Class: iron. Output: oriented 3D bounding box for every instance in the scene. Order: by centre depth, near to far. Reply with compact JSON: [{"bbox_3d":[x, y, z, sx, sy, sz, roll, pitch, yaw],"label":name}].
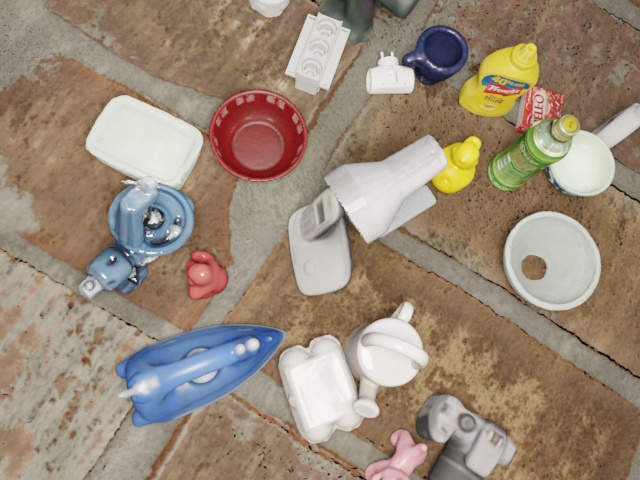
[{"bbox_3d":[-0.166,0.179,0.833,0.258,0.141,0.118,-21,81,-11],"label":"iron"}]

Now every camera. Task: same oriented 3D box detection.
[{"bbox_3d":[0.211,0.328,0.873,0.143,0.100,0.137,35,76,1],"label":"camera"}]

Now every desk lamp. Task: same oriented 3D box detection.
[{"bbox_3d":[0.102,-0.078,0.887,0.203,0.213,0.118,-32,83,-13],"label":"desk lamp"}]

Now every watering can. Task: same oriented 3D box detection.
[{"bbox_3d":[0.099,0.173,0.843,0.101,0.194,0.173,5,77,-6],"label":"watering can"}]

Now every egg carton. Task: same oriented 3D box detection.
[{"bbox_3d":[0.000,0.229,0.882,0.107,0.069,0.150,-20,81,-11],"label":"egg carton"}]

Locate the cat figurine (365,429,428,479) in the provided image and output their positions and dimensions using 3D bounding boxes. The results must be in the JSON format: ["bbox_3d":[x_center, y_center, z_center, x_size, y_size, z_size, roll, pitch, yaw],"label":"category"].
[{"bbox_3d":[0.118,0.351,0.847,0.067,0.117,0.128,39,76,2],"label":"cat figurine"}]

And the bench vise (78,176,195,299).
[{"bbox_3d":[-0.258,-0.002,0.819,0.121,0.219,0.207,21,76,-2],"label":"bench vise"}]

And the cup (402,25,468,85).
[{"bbox_3d":[0.192,-0.312,1.011,0.118,0.095,0.091,-17,81,-11],"label":"cup"}]

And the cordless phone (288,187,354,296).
[{"bbox_3d":[0.008,0.003,0.872,0.094,0.185,0.147,-10,79,-9],"label":"cordless phone"}]

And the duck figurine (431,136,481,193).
[{"bbox_3d":[0.239,-0.134,0.984,0.077,0.086,0.105,36,76,1],"label":"duck figurine"}]

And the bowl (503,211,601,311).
[{"bbox_3d":[0.379,0.040,0.971,0.167,0.074,0.167,2,78,-7],"label":"bowl"}]

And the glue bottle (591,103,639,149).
[{"bbox_3d":[0.527,-0.203,0.993,0.037,0.173,0.078,42,76,3],"label":"glue bottle"}]

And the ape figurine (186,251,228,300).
[{"bbox_3d":[-0.181,0.055,0.883,0.076,0.092,0.078,24,76,-2],"label":"ape figurine"}]

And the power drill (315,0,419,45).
[{"bbox_3d":[0.053,-0.431,0.959,0.229,0.208,0.076,34,76,1],"label":"power drill"}]
